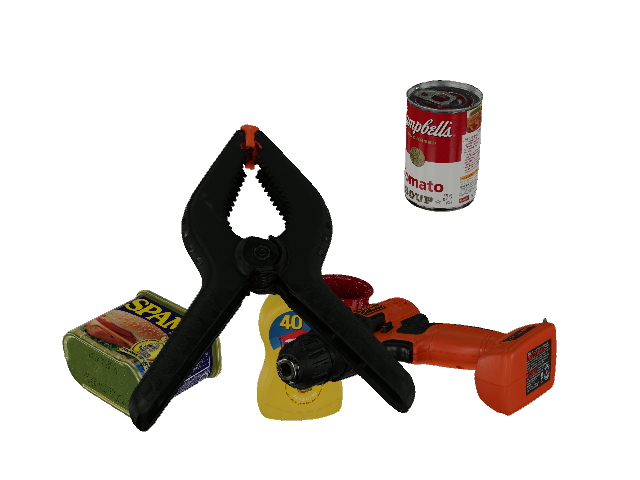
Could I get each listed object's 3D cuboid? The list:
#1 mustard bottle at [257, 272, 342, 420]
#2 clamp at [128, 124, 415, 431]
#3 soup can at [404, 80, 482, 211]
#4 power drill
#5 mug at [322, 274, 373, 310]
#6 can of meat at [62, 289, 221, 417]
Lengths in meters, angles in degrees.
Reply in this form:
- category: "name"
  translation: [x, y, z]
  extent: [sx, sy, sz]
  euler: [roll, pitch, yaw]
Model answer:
- category: "mustard bottle"
  translation: [-0.021, 0.105, 1.192]
  extent: [0.096, 0.192, 0.058]
  euler: [-2, 20, -11]
- category: "clamp"
  translation: [-0.026, 0.021, 0.658]
  extent: [0.164, 0.210, 0.036]
  euler: [4, -32, -5]
- category: "soup can"
  translation: [0.110, -0.086, 0.971]
  extent: [0.068, 0.102, 0.068]
  euler: [-1, 31, 0]
- category: "power drill"
  translation: [0.081, 0.091, 0.860]
  extent: [0.188, 0.057, 0.184]
  euler: [8, 16, 34]
- category: "mug"
  translation: [0.035, 0.106, 1.511]
  extent: [0.117, 0.081, 0.093]
  euler: [17, 23, 28]
- category: "can of meat"
  translation: [-0.146, 0.091, 0.864]
  extent: [0.102, 0.057, 0.083]
  euler: [22, 35, 35]
